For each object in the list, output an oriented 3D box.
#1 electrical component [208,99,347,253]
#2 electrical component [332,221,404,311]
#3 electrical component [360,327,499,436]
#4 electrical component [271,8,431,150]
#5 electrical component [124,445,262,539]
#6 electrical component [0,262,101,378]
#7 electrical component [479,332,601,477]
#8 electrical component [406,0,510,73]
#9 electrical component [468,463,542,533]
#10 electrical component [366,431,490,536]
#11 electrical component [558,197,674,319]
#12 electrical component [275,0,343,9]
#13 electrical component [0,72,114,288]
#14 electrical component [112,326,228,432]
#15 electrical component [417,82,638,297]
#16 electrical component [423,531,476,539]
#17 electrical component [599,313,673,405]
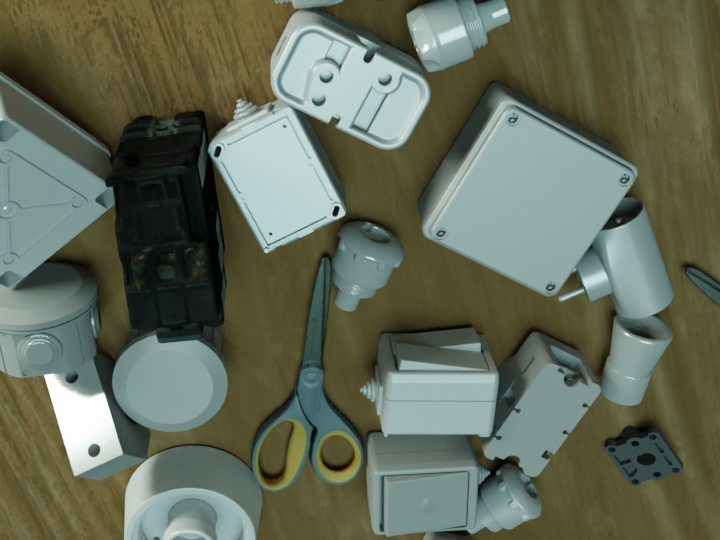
[{"bbox_3d":[-0.056,-0.071,0.710,0.062,0.061,0.096,-26,107,7],"label":"electrical component"},{"bbox_3d":[0.000,0.000,0.756,0.048,0.048,0.062,17,120,-13],"label":"electrical component"},{"bbox_3d":[0.049,0.080,0.788,0.096,0.061,0.061,1,115,-6],"label":"electrical component"},{"bbox_3d":[-0.007,-0.124,0.686,0.095,0.059,0.053,24,111,-15],"label":"electrical component"},{"bbox_3d":[-0.130,0.197,0.828,0.108,0.060,0.108,-2,116,-4],"label":"electrical component"},{"bbox_3d":[-0.216,0.032,0.732,0.080,0.080,0.051,-3,121,-4],"label":"electrical component"},{"bbox_3d":[0.130,0.098,0.807,0.050,0.055,0.089,26,111,-16],"label":"electrical component"},{"bbox_3d":[0.064,-0.155,0.686,0.062,0.043,0.043,-21,116,4],"label":"electrical component"},{"bbox_3d":[0.110,0.187,0.856,0.062,0.048,0.048,-38,113,20],"label":"electrical component"},{"bbox_3d":[0.054,0.164,0.829,0.096,0.061,0.061,-2,116,-4],"label":"electrical component"},{"bbox_3d":[0.176,-0.002,0.770,0.079,0.043,0.077,-23,115,6],"label":"electrical component"},{"bbox_3d":[-0.042,-0.183,0.664,0.062,0.043,0.043,-6,116,-1],"label":"electrical component"},{"bbox_3d":[-0.227,-0.055,0.678,0.109,0.056,0.109,-37,143,12],"label":"electrical component"},{"bbox_3d":[-0.135,0.071,0.773,0.080,0.051,0.080,-2,116,-4],"label":"electrical component"},{"bbox_3d":[0.112,-0.054,0.732,0.109,0.056,0.108,25,111,-16],"label":"electrical component"},{"bbox_3d":[0.043,0.274,0.886,0.074,0.052,0.138,13,114,-11],"label":"electrical component"},{"bbox_3d":[0.204,0.069,0.809,0.044,0.044,0.065,7,120,-8],"label":"electrical component"}]
